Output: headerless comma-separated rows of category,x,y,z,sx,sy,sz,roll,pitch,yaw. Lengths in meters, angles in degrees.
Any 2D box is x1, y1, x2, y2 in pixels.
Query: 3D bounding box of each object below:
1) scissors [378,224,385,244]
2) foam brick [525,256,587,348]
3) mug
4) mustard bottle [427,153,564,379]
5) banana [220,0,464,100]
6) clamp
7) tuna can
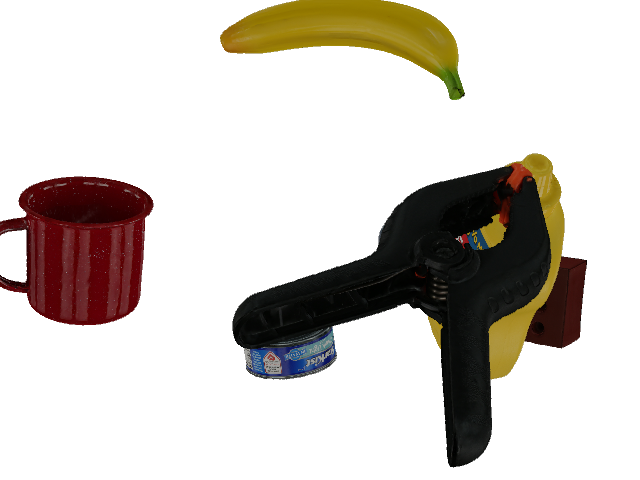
scissors,0.062,0.019,1.197,0.201,0.016,0.096,-12,42,-35
foam brick,0.213,0.055,0.997,0.053,0.078,0.051,9,15,31
mug,-0.179,0.009,0.760,0.117,0.081,0.093,-5,26,-27
mustard bottle,0.120,0.010,0.719,0.058,0.096,0.192,-6,-35,-13
banana,0.023,-0.157,0.813,0.198,0.069,0.037,13,-39,18
clamp,0.059,0.025,0.476,0.120,0.039,0.171,38,56,24
tuna can,-0.029,0.097,0.991,0.086,0.034,0.086,-7,15,2
